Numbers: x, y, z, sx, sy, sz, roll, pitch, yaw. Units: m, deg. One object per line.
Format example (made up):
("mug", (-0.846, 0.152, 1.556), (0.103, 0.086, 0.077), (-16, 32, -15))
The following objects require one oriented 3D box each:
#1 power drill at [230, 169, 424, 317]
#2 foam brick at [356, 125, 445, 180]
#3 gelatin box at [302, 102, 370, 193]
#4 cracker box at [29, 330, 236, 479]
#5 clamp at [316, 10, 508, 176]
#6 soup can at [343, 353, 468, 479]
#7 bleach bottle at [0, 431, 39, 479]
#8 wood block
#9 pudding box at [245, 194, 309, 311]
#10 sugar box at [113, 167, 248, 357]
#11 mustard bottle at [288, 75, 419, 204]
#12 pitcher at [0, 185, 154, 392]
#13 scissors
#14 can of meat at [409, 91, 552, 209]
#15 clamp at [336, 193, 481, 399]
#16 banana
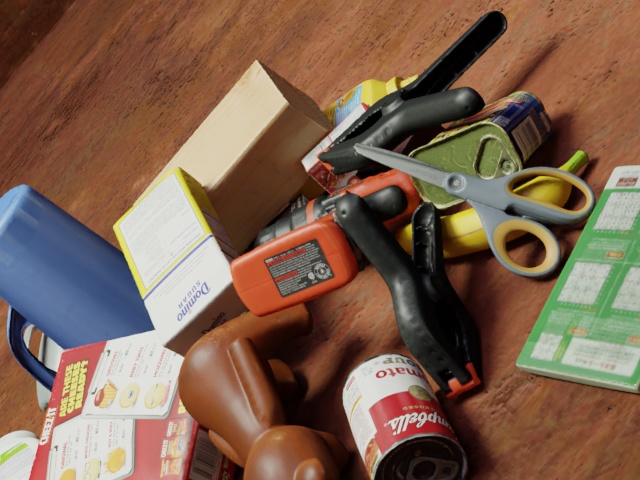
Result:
("power drill", (-0.006, 0.001, 0.919), (0.185, 0.057, 0.187), (-25, 9, 26))
("foam brick", (0.083, -0.078, 1.014), (0.053, 0.051, 0.078), (7, 61, 57))
("gelatin box", (0.039, -0.081, 1.061), (0.089, 0.073, 0.030), (-43, 30, 12))
("cracker box", (-0.169, 0.174, 1.009), (0.214, 0.072, 0.164), (-16, 52, 34))
("clamp", (0.083, -0.123, 0.970), (0.210, 0.036, 0.164), (-29, 22, 41))
("soup can", (0.059, 0.137, 0.775), (0.068, 0.068, 0.102), (-44, 29, 12))
("bleach bottle", (-0.322, 0.260, 1.175), (0.102, 0.068, 0.251), (-34, 18, -13))
("wood block", (-0.087, -0.068, 1.104), (0.206, 0.090, 0.091), (-47, 42, 14))
("pudding box", (-0.033, 0.020, 1.079), (0.090, 0.039, 0.113), (-40, 29, 21))
("sugar box", (-0.127, 0.019, 0.991), (0.093, 0.048, 0.176), (-42, 47, 11))
("mustard bottle", (0.034, -0.115, 1.123), (0.192, 0.058, 0.096), (-33, 34, 29))
("pitcher", (-0.265, 0.062, 1.146), (0.145, 0.242, 0.149), (-30, 28, 39))
("scissors", (0.113, -0.024, 0.842), (0.202, 0.016, 0.096), (6, 79, 22))
("can of meat", (0.138, -0.078, 0.904), (0.102, 0.057, 0.083), (-21, 13, 41))
("clamp", (0.084, 0.036, 0.829), (0.039, 0.120, 0.171), (-34, 76, 40))
("banana", (0.133, -0.015, 0.890), (0.198, 0.037, 0.069), (-22, 13, 38))
